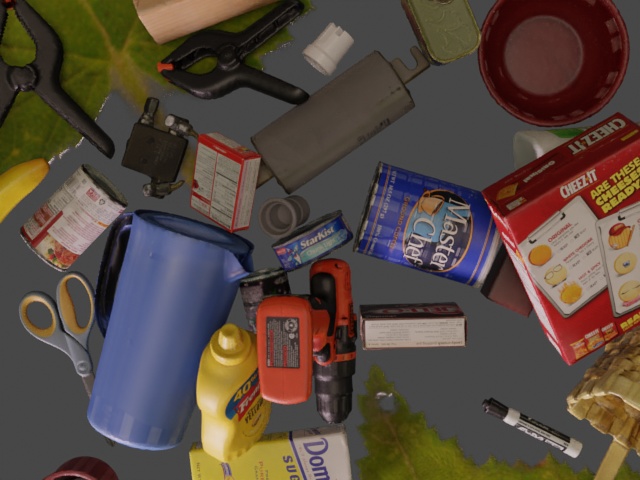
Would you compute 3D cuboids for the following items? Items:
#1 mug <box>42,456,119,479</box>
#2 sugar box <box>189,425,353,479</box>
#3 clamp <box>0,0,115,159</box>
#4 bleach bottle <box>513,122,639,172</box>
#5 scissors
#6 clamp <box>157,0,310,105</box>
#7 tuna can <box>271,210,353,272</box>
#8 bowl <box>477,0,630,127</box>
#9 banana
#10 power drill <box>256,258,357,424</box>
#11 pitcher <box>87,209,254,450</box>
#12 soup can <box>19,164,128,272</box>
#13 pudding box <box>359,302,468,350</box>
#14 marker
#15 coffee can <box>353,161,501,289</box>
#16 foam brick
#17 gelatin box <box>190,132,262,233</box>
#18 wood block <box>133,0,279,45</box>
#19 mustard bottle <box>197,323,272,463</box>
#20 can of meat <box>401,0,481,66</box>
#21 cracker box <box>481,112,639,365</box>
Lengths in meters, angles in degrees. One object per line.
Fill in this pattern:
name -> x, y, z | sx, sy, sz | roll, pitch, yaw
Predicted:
mug -> -0.257, 0.295, 1.180 | 0.117, 0.081, 0.093 | 32, 94, -2
sugar box -> -0.052, 0.265, 1.195 | 0.176, 0.048, 0.093 | -7, 94, 2
clamp -> -0.312, -0.170, 1.162 | 0.164, 0.036, 0.210 | -4, 86, -14
bleach bottle -> 0.344, -0.098, 1.150 | 0.250, 0.102, 0.068 | -8, 104, -6
scissors -> -0.285, 0.136, 1.201 | 0.096, 0.016, 0.202 | -3, 94, 1
clamp -> -0.089, -0.185, 1.150 | 0.171, 0.039, 0.120 | -16, 66, 11
tuna can -> -0.008, 0.001, 1.155 | 0.086, 0.086, 0.034 | -27, 96, 2
bowl -> 0.247, -0.202, 1.154 | 0.162, 0.055, 0.162 | 0, 94, 0
banana -> -0.365, -0.008, 1.184 | 0.069, 0.037, 0.198 | 20, 96, -20
power drill -> -0.008, 0.116, 1.116 | 0.057, 0.187, 0.184 | -3, 93, 17
pitcher -> -0.175, 0.092, 1.151 | 0.145, 0.149, 0.243 | 16, 98, -16
soup can -> -0.268, -0.025, 1.163 | 0.068, 0.068, 0.102 | 44, 94, -3
pudding box -> 0.099, 0.092, 1.159 | 0.113, 0.090, 0.039 | -4, 95, 1
marker -> 0.238, 0.210, 1.202 | 0.121, 0.020, 0.020 | 27, 94, -2
coffee can -> 0.116, -0.016, 1.145 | 0.140, 0.103, 0.103 | 16, 94, -1
foam brick -> 0.218, 0.037, 1.173 | 0.051, 0.053, 0.078 | 24, 95, -1
gelatin box -> -0.102, -0.062, 1.145 | 0.073, 0.030, 0.089 | 30, 121, 36
wood block -> -0.098, -0.293, 1.124 | 0.206, 0.090, 0.091 | -20, 80, 2
mustard bottle -> -0.089, 0.148, 1.111 | 0.058, 0.192, 0.096 | 27, 55, 20
can of meat -> 0.126, -0.238, 1.137 | 0.057, 0.084, 0.102 | -23, 94, 2
cracker box -> 0.279, 0.001, 1.090 | 0.164, 0.072, 0.213 | -30, 122, 0
